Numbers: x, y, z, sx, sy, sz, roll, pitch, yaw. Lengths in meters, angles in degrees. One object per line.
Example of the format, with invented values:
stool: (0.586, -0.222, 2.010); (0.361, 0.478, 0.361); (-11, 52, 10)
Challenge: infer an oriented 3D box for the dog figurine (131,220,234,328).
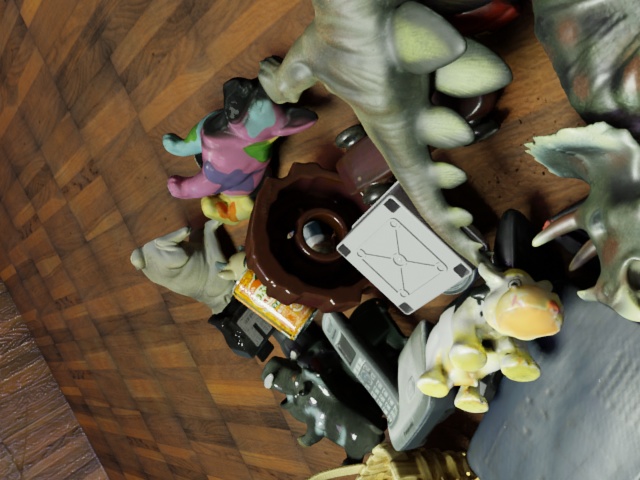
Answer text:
dog figurine: (-0.199, 0.077, 0.872); (0.121, 0.172, 0.190); (-22, 89, 60)

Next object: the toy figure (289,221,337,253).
toy figure: (-0.007, -0.003, 0.681); (0.064, 0.057, 0.154); (-36, 64, 33)

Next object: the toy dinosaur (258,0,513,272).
toy dinosaur: (0.041, -0.161, 0.424); (0.199, 0.105, 0.470); (4, 128, 50)

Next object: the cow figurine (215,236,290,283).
cow figurine: (-0.078, 0.038, 0.787); (0.127, 0.085, 0.195); (46, 140, 7)

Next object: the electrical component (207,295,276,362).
electrical component: (-0.098, 0.133, 0.775); (0.048, 0.075, 0.119); (-1, 129, 49)

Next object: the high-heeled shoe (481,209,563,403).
high-heeled shoe: (0.173, 0.080, 0.566); (0.145, 0.086, 0.248); (8, 117, 51)

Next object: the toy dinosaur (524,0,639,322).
toy dinosaur: (0.205, -0.159, 0.358); (0.192, 0.131, 0.404); (-16, 84, 54)

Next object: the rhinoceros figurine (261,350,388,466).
rhinoceros figurine: (0.000, 0.224, 0.720); (0.191, 0.073, 0.112); (27, 137, 30)

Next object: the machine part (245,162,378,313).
machine part: (-0.001, -0.002, 0.615); (0.179, 0.179, 0.056); (54, 153, 7)

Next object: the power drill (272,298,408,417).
power drill: (0.026, 0.158, 0.757); (0.232, 0.086, 0.207); (52, 135, 7)

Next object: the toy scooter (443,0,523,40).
toy scooter: (0.086, -0.224, 0.469); (0.184, 0.075, 0.135); (52, 134, 17)

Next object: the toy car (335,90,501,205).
toy car: (0.093, -0.108, 0.551); (0.202, 0.053, 0.089); (-33, 83, 45)

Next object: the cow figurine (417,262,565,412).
cow figurine: (0.142, 0.068, 0.443); (0.068, 0.098, 0.167); (21, 141, -3)

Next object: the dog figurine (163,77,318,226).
dog figurine: (-0.084, -0.119, 0.687); (0.219, 0.191, 0.108); (-25, 56, 26)

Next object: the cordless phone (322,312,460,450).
cordless phone: (0.074, 0.123, 0.590); (0.184, 0.089, 0.146); (46, 147, 26)

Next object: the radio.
radio: (0.219, 0.147, 0.443); (0.131, 0.073, 0.229); (46, 129, 47)
